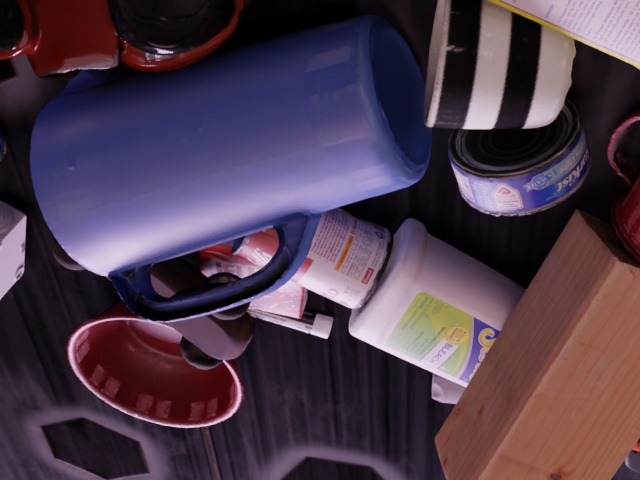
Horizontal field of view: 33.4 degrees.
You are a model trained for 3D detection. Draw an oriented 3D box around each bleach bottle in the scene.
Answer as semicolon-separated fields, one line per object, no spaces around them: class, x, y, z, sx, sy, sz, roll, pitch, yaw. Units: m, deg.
bleach bottle;0.153;0.081;0.815;0.250;0.068;0.103;26;131;-8

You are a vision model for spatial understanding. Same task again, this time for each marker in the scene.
marker;-0.049;0.058;0.903;0.121;0.020;0.020;16;139;0

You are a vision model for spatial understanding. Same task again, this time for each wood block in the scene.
wood block;0.173;0.097;0.737;0.090;0.090;0.206;23;109;-13

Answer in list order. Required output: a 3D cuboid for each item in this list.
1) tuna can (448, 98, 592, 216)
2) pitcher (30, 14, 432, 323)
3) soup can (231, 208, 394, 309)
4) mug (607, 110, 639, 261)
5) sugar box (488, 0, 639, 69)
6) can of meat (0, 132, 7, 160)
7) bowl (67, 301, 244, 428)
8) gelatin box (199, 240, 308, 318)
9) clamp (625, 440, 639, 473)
tuna can;0.125;-0.056;0.672;0.086;0.086;0.033;-6;133;23
pitcher;-0.053;-0.052;0.696;0.243;0.145;0.149;-13;132;25
soup can;-0.005;0.001;0.789;0.102;0.068;0.069;26;138;-11
mug;0.233;-0.038;0.667;0.117;0.093;0.082;44;139;23
sugar box;0.118;-0.166;0.564;0.176;0.048;0.093;28;142;5
can of meat;-0.294;-0.089;0.791;0.102;0.057;0.084;3;140;15
bowl;-0.140;0.100;0.951;0.162;0.055;0.162;9;139;8
gelatin box;-0.053;0.023;0.858;0.089;0.030;0.073;12;139;5
clamp;0.319;0.179;0.892;0.120;0.039;0.171;-31;138;31
